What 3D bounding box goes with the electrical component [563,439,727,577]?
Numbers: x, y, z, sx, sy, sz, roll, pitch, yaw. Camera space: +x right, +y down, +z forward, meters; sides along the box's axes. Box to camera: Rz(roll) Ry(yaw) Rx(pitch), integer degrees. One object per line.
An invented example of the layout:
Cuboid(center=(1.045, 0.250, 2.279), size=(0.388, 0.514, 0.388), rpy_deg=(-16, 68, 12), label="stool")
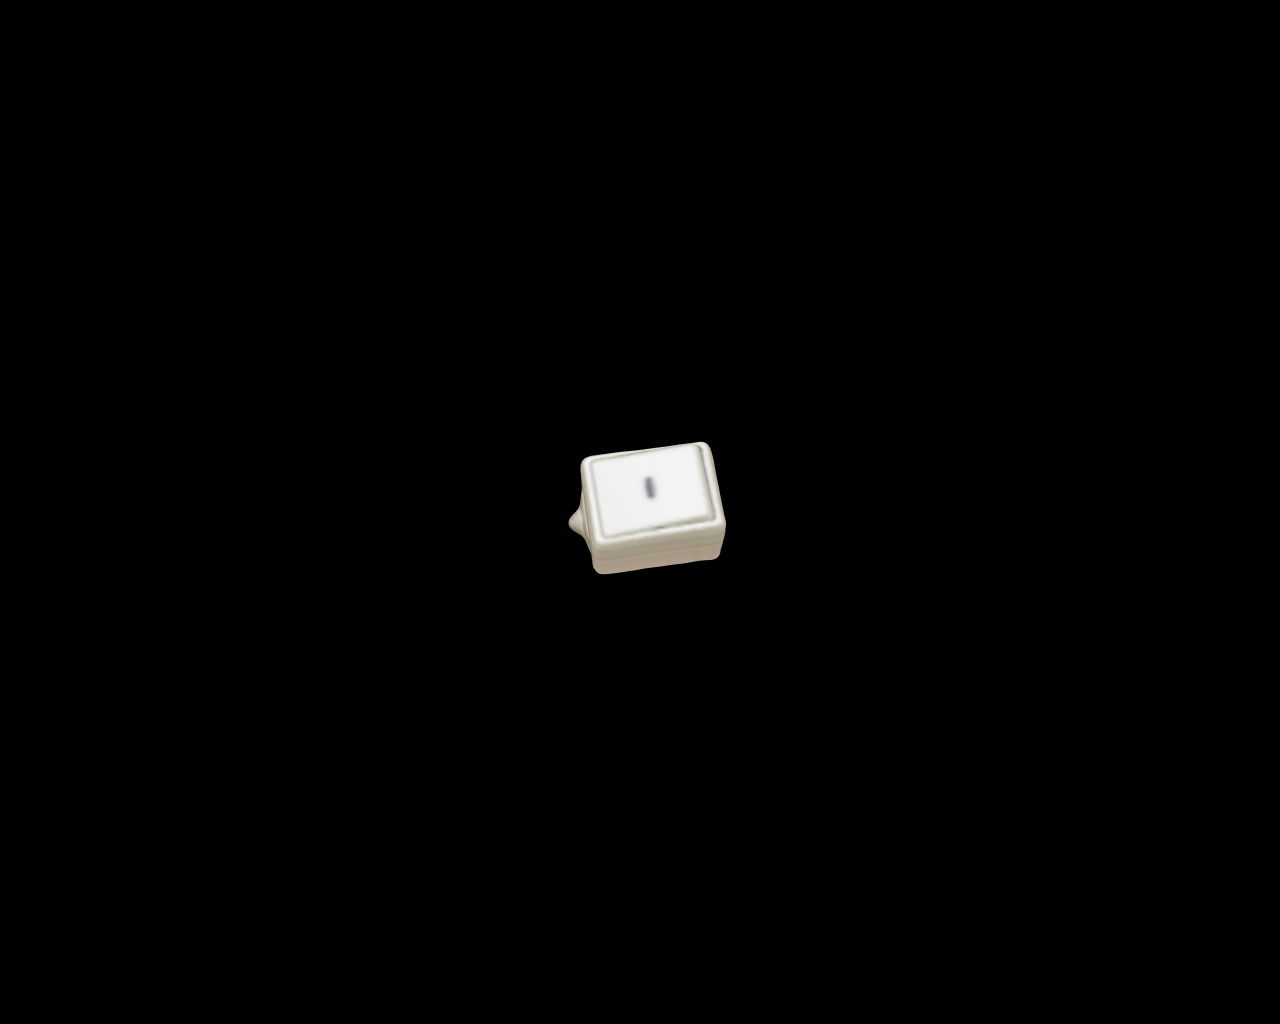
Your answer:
Cuboid(center=(0.001, -0.003, 0.650), size=(0.096, 0.062, 0.061), rpy_deg=(-8, -23, -3), label="electrical component")
